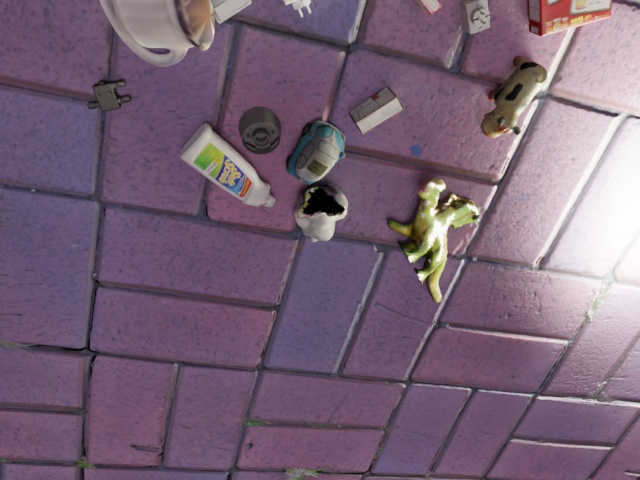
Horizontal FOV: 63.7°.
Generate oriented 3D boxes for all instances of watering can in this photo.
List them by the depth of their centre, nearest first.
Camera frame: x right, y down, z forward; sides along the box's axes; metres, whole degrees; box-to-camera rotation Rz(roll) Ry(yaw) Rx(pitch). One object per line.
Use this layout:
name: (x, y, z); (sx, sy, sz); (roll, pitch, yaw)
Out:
watering can: (-0.323, -0.468, 0.957); (0.224, 0.106, 0.339); (6, 145, 14)

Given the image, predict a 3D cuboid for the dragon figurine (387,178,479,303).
dragon figurine: (0.333, -0.010, 1.391); (0.242, 0.124, 0.403); (-35, 129, 3)

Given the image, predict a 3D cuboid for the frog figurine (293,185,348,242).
frog figurine: (0.004, -0.066, 1.314); (0.138, 0.124, 0.157); (-22, 159, -5)
